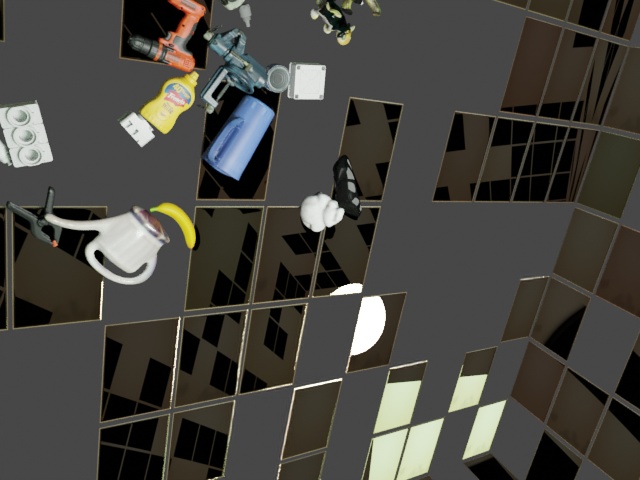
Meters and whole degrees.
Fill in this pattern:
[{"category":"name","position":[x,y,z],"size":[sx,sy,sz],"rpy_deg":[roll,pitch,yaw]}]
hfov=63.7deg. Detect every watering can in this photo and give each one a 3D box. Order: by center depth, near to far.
[{"category":"watering can","position":[-0.588,-0.013,1.489],"size":[0.226,0.341,0.105],"rpy_deg":[-43,38,-9]}]

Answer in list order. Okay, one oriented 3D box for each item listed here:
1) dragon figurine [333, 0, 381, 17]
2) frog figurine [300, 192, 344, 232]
[{"category":"dragon figurine","position":[0.112,-0.836,1.566],"size":[0.407,0.243,0.123],"rpy_deg":[19,1,-43]},{"category":"frog figurine","position":[0.005,-0.090,1.789],"size":[0.122,0.136,0.161],"rpy_deg":[13,15,-34]}]
